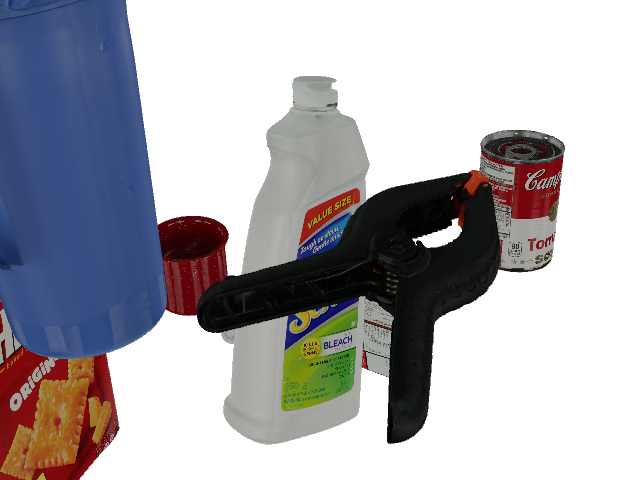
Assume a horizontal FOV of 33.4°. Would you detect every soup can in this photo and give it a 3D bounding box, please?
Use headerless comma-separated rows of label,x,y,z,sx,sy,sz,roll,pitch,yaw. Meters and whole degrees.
soup can,0.164,-0.033,0.891,0.068,0.102,0.068,0,26,0

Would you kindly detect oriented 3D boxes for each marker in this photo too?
marker,-0.080,0.060,0.964,0.020,0.020,0.121,0,19,-5

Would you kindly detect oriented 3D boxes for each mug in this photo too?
mug,-0.155,0.026,1.208,0.117,0.081,0.093,26,43,35

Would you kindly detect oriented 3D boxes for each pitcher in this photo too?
pitcher,-0.177,-0.044,0.675,0.149,0.243,0.145,-10,28,-7

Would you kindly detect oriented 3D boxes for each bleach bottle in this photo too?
bleach bottle,-0.015,0.012,0.753,0.102,0.251,0.068,-10,21,-35

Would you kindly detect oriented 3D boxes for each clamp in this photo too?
clamp,0.040,0.024,0.511,0.171,0.039,0.120,-33,59,-30

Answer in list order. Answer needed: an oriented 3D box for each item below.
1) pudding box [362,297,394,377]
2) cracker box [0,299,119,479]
pudding box,0.068,0.114,1.248,0.114,0.090,0.039,16,47,23
cracker box,-0.235,0.109,0.828,0.072,0.214,0.164,9,32,20
